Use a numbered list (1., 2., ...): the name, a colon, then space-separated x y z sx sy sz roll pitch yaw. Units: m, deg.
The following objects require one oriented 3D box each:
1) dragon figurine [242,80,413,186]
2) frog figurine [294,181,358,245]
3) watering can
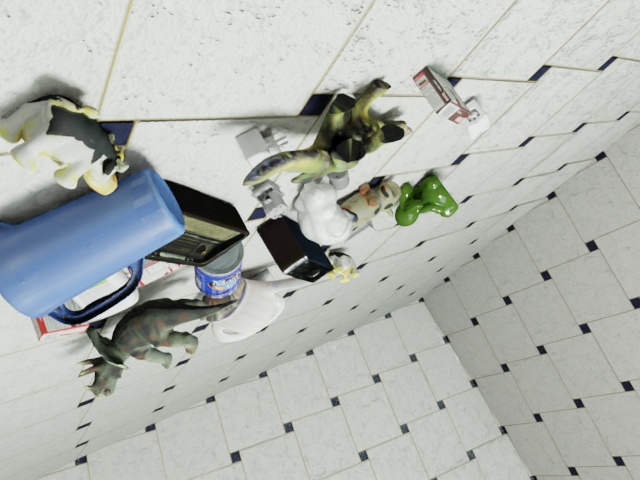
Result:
1. dragon figurine: 0.018 -0.150 0.925 0.414 0.123 0.239 -28 171 -24
2. frog figurine: 0.003 -0.056 1.108 0.122 0.139 0.158 -48 161 1
3. watering can: -0.169 0.154 1.372 0.345 0.106 0.221 -41 140 12
